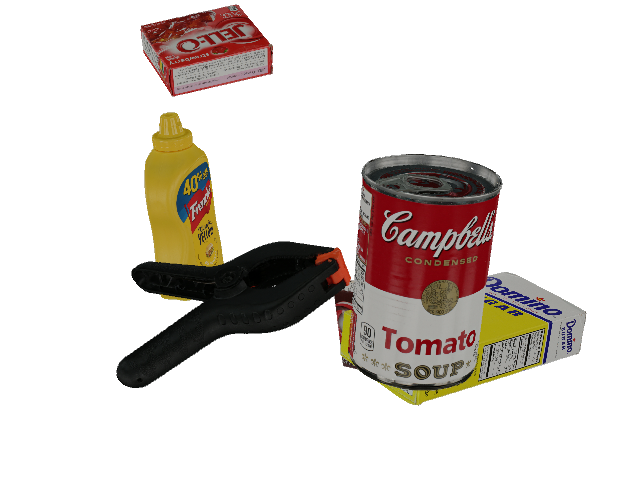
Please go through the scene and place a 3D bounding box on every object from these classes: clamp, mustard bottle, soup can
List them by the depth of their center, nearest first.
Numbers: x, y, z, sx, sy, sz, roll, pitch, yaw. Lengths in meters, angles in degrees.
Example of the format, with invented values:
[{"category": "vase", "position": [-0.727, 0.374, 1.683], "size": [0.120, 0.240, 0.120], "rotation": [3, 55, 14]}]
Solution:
[{"category": "soup can", "position": [0.050, 0.015, 0.534], "size": [0.068, 0.102, 0.068], "rotation": [4, 21, -2]}, {"category": "clamp", "position": [-0.066, 0.047, 0.744], "size": [0.172, 0.120, 0.039], "rotation": [-12, -47, 17]}, {"category": "mustard bottle", "position": [-0.146, -0.040, 1.118], "size": [0.058, 0.192, 0.096], "rotation": [5, 26, 22]}]

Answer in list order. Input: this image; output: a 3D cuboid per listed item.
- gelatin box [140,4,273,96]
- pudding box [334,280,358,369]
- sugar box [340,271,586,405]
[{"category": "gelatin box", "position": [-0.092, -0.155, 0.864], "size": [0.089, 0.030, 0.073], "rotation": [-17, 44, -18]}, {"category": "pudding box", "position": [0.071, 0.094, 1.124], "size": [0.114, 0.090, 0.039], "rotation": [6, 22, 37]}, {"category": "sugar box", "position": [0.113, 0.072, 0.835], "size": [0.175, 0.048, 0.093], "rotation": [-14, 29, -33]}]
